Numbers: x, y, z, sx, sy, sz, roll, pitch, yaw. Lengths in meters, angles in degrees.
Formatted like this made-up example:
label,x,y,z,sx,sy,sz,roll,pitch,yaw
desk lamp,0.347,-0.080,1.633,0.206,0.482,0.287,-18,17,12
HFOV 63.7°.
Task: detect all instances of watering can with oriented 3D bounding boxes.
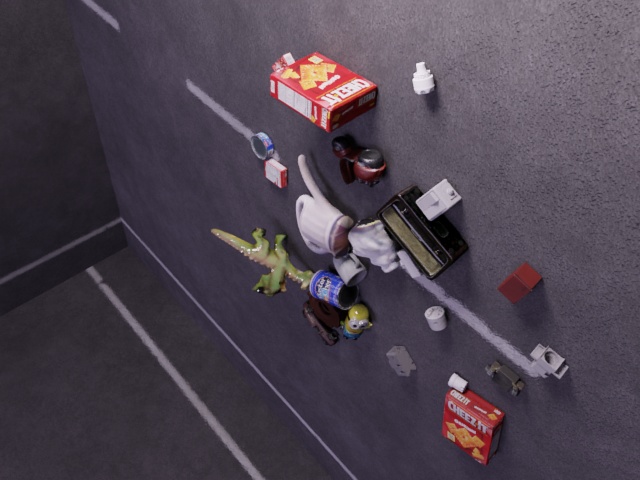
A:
label,x,y,z,sx,sy,sz,roll,pitch,yaw
watering can,0.005,-0.080,1.591,0.227,0.105,0.339,31,139,34

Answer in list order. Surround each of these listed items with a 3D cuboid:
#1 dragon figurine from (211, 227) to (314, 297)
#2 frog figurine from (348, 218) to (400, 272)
label,x,y,z,sx,sy,sz,roll,pitch,yaw
dragon figurine,-0.198,0.090,1.855,0.249,0.409,0.119,-99,29,-42
frog figurine,0.154,0.024,1.466,0.137,0.124,0.158,-9,100,36
